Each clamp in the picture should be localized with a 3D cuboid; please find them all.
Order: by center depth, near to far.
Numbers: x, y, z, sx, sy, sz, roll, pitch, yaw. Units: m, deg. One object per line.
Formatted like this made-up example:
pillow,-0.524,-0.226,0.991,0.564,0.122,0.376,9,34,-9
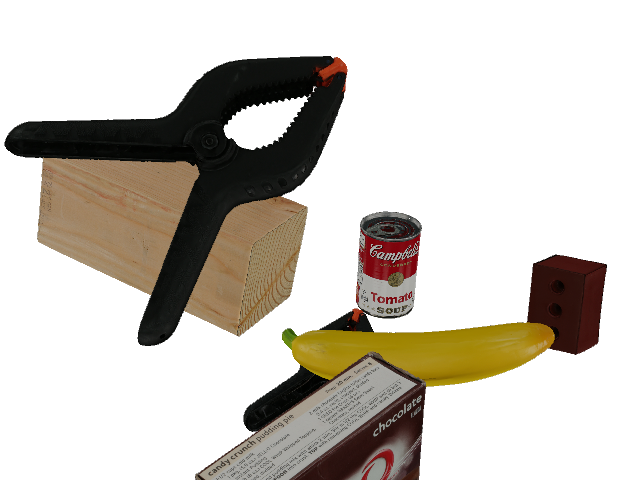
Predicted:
clamp,-0.066,-0.042,0.654,0.209,0.164,0.036,-27,-17,-11
clamp,0.018,0.130,1.000,0.120,0.039,0.171,16,45,25

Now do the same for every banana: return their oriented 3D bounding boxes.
banana,0.063,0.076,0.745,0.198,0.037,0.069,0,28,10

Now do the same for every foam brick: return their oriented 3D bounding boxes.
foam brick,0.223,0.058,0.972,0.053,0.078,0.051,12,18,34

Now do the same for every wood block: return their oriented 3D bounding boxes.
wood block,-0.127,-0.012,0.897,0.206,0.090,0.090,23,30,20

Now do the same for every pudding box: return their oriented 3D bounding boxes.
pudding box,-0.002,0.115,0.482,0.039,0.090,0.113,29,45,33

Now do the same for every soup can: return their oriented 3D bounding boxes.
soup can,0.075,0.028,1.196,0.068,0.102,0.068,2,28,-1
